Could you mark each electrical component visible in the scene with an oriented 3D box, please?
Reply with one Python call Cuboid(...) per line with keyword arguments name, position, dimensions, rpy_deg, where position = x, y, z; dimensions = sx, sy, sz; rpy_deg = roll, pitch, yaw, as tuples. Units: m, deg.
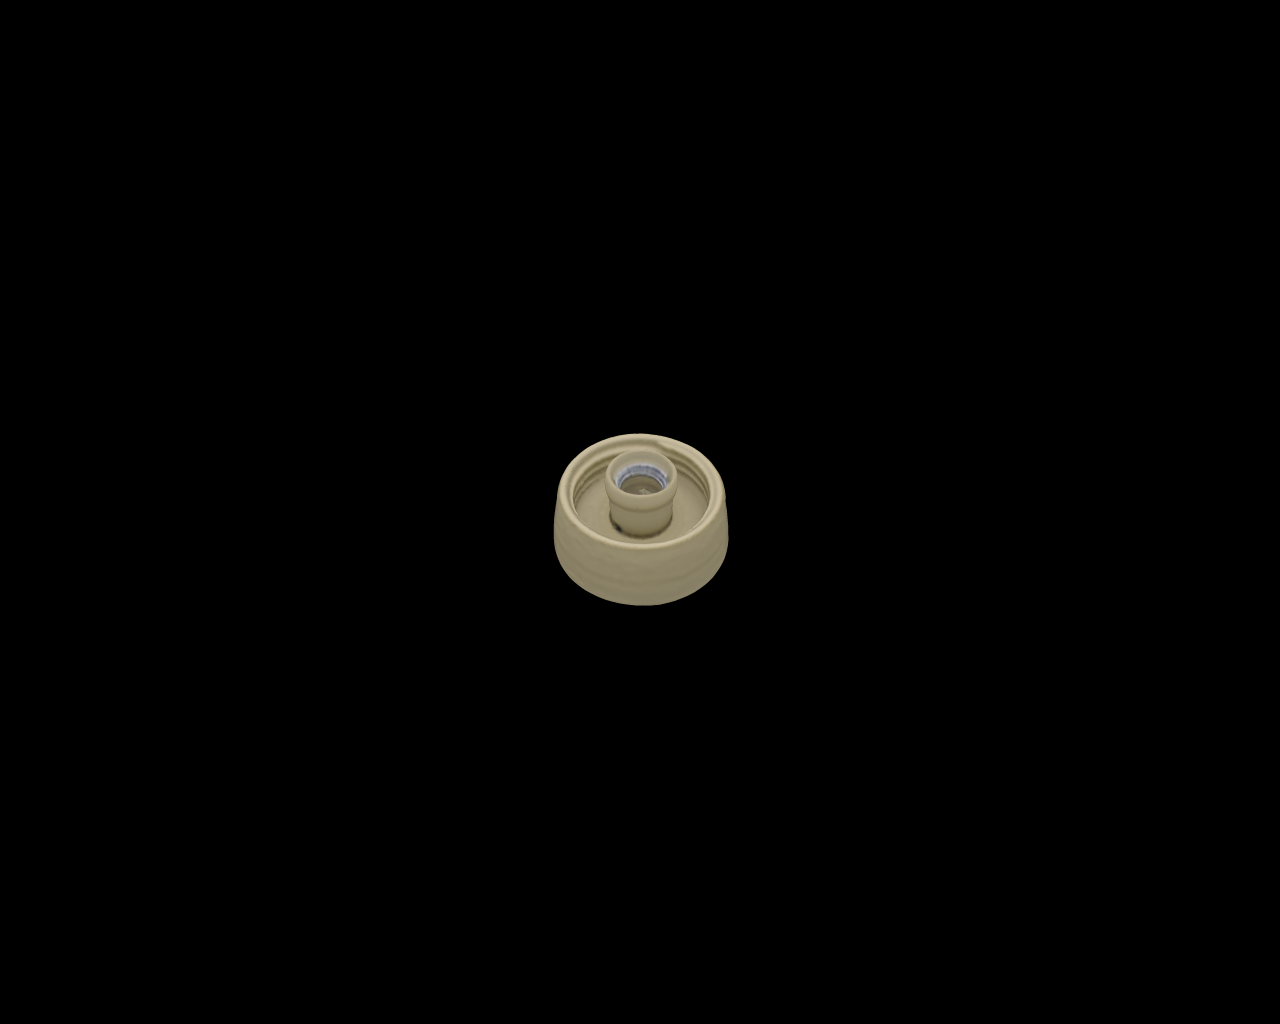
Cuboid(name="electrical component", position=(0.001, -0.003, 0.650), dimensions=(0.108, 0.108, 0.060), rpy_deg=(0, -44, 0))
